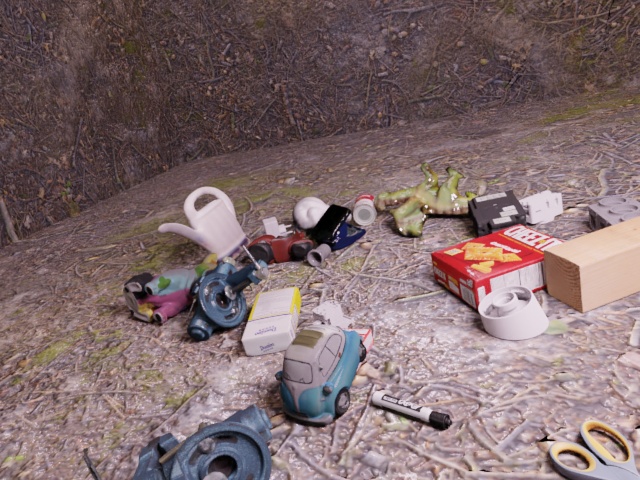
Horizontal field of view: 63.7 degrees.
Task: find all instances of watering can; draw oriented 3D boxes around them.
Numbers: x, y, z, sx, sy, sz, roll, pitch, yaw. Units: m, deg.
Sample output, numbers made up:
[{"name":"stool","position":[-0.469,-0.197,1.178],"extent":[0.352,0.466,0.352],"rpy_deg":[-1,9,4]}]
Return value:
[{"name":"watering can","position":[-0.306,-0.023,1.415],"extent":[0.103,0.222,0.354],"rpy_deg":[-28,14,24]}]

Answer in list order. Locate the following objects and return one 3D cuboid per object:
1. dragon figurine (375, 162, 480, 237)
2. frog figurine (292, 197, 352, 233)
[{"name":"dragon figurine","position":[0.306,-0.080,1.368],"extent":[0.245,0.120,0.414],"rpy_deg":[-41,38,-20]},{"name":"frog figurine","position":[0.005,-0.075,1.491],"extent":[0.158,0.123,0.138],"rpy_deg":[-17,-4,29]}]
